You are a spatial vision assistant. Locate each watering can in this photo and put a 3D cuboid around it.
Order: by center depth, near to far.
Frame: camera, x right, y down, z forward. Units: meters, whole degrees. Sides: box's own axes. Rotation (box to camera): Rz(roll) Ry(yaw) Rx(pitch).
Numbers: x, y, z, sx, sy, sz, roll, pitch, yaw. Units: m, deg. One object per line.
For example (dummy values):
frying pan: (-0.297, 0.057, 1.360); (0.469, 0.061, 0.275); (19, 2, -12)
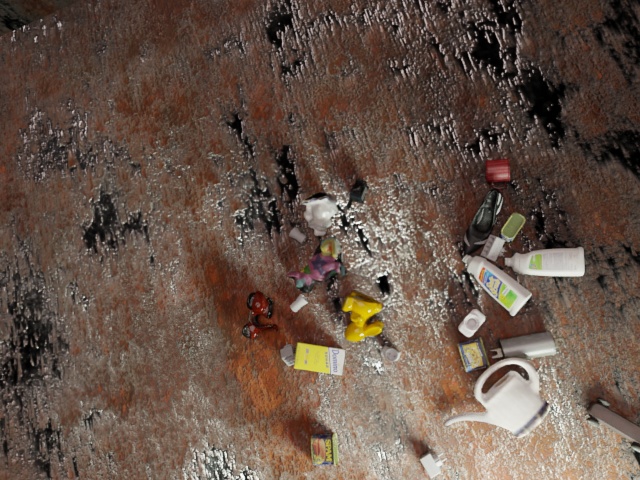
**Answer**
watering can: (0.593, 0.551, 1.690); (0.226, 0.345, 0.103); (44, 10, 18)

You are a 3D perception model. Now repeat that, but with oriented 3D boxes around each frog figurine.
frog figurine: (0.006, -0.102, 2.017); (0.137, 0.157, 0.124); (-17, 19, 1)
